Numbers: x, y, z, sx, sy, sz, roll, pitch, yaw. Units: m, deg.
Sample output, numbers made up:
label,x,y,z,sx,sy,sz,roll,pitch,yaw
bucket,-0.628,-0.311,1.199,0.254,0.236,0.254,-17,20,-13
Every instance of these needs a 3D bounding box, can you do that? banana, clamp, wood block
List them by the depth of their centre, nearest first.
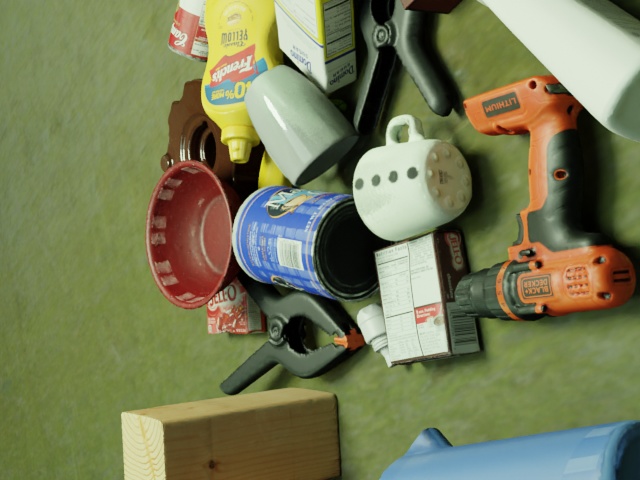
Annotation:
label,x,y,z,sx,sy,sz,roll,pitch,yaw
clamp,0.076,-0.182,0.980,0.120,0.039,0.171,5,99,44
wood block,-0.088,0.210,1.094,0.090,0.205,0.091,-3,90,54
banana,-0.034,-0.082,1.138,0.070,0.037,0.198,53,132,38
clamp,-0.039,0.086,1.139,0.210,0.036,0.164,-6,88,45

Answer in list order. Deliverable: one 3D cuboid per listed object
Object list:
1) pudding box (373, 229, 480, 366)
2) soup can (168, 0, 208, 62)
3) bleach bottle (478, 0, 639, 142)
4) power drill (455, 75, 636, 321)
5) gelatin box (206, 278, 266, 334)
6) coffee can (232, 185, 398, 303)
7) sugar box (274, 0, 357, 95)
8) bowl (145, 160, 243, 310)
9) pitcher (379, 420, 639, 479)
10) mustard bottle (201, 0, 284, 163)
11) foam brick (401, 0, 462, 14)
label,x,y,z,sx,sy,sz,roll,pitch,yaw
pudding box,0.095,0.054,0.972,0.090,0.039,0.113,-20,74,55
soup can,-0.131,-0.264,1.231,0.069,0.068,0.102,45,127,42
bleach bottle,0.182,-0.168,0.802,0.068,0.102,0.251,-60,41,26
power drill,0.165,-0.029,0.857,0.185,0.057,0.187,-13,84,56
gelatin box,-0.101,0.073,1.247,0.089,0.030,0.073,-6,87,53
coffee can,-0.007,0.001,1.053,0.141,0.102,0.103,10,101,53
sugar box,-0.007,-0.234,1.018,0.093,0.048,0.176,51,162,33
bowl,-0.124,-0.006,1.163,0.162,0.055,0.162,1,91,48
pitcher,0.163,0.223,0.822,0.149,0.144,0.243,50,140,-11
mustard bottle,-0.081,-0.176,1.138,0.096,0.058,0.191,-4,77,26
foam brick,0.095,-0.246,0.938,0.053,0.051,0.078,-41,61,49
